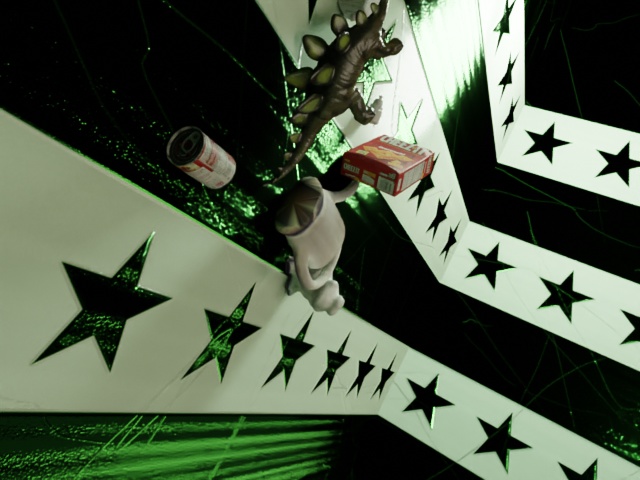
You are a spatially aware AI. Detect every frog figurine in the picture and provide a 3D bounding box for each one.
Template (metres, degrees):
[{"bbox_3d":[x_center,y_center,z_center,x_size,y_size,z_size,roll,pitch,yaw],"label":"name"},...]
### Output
[{"bbox_3d":[0.001,0.106,1.259,0.123,0.160,0.135,-16,124,-58],"label":"frog figurine"}]

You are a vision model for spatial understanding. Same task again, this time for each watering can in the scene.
[{"bbox_3d":[0.004,-0.060,1.187,0.220,0.104,0.355,57,43,-44],"label":"watering can"}]
